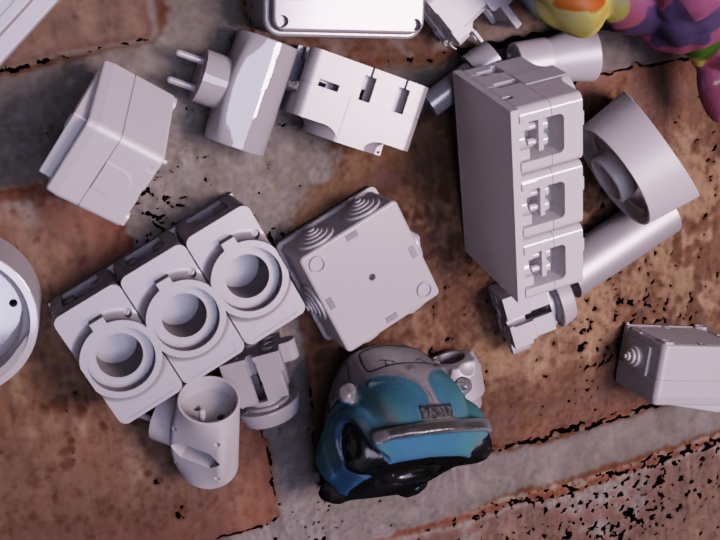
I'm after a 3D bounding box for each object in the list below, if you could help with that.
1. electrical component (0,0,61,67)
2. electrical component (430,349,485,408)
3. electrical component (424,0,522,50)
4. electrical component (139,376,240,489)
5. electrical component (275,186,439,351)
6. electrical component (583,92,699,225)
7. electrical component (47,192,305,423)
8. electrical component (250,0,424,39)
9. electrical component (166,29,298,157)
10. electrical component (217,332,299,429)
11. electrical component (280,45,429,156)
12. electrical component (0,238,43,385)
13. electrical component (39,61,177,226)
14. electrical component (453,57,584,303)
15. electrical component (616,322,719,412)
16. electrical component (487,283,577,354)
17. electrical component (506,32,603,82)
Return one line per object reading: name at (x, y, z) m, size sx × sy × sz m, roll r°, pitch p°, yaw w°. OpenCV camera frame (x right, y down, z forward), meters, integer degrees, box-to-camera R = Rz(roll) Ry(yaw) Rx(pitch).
electrical component at (-0.213, -0.176, 0.656) m, size 0.057 × 0.078 × 0.113 m, roll 42°, pitch 87°, yaw -20°
electrical component at (0.077, 0.097, 0.846) m, size 0.043 × 0.043 × 0.062 m, roll -17°, pitch 110°, yaw -15°
electrical component at (0.074, -0.197, 0.772) m, size 0.064 × 0.042 × 0.081 m, roll -44°, pitch 113°, yaw -3°
electrical component at (-0.125, 0.111, 0.771) m, size 0.079 × 0.043 × 0.077 m, roll 19°, pitch 135°, yaw 11°
electrical component at (0.000, 0.000, 0.791) m, size 0.100 × 0.048 × 0.099 m, roll -33°, pitch 114°, yaw -13°
electrical component at (0.214, -0.085, 0.822) m, size 0.064 × 0.099 × 0.099 m, roll -34°, pitch 112°, yaw -2°
electrical component at (-0.126, 0.026, 0.746) m, size 0.150 × 0.062 × 0.089 m, roll -32°, pitch 112°, yaw -9°
electrical component at (-0.015, -0.198, 0.732) m, size 0.113 × 0.057 × 0.078 m, roll -3°, pitch 104°, yaw -19°
electrical component at (-0.091, -0.126, 0.731) m, size 0.079 × 0.043 × 0.077 m, roll 17°, pitch 97°, yaw -22°
electrical component at (-0.073, 0.082, 0.786) m, size 0.066 × 0.048 × 0.055 m, roll -15°, pitch 108°, yaw 3°
electrical component at (-0.007, -0.117, 0.759) m, size 0.089 × 0.050 × 0.055 m, roll 16°, pitch 97°, yaw -22°
electrical component at (-0.261, 0.031, 0.700) m, size 0.108 × 0.060 × 0.108 m, roll -5°, pitch 105°, yaw -18°
electrical component at (-0.161, -0.088, 0.692) m, size 0.061 × 0.096 × 0.061 m, roll 27°, pitch 122°, yaw -23°
electrical component at (0.118, -0.067, 0.777) m, size 0.062 × 0.089 × 0.150 m, roll -16°, pitch 122°, yaw -15°
electrical component at (0.259, 0.081, 0.896) m, size 0.096 × 0.062 × 0.061 m, roll 3°, pitch 103°, yaw -20°
electrical component at (0.137, 0.028, 0.849) m, size 0.055 × 0.048 × 0.066 m, roll -20°, pitch 109°, yaw -6°
electrical component at (0.143, -0.158, 0.808) m, size 0.065 × 0.044 × 0.044 m, roll -12°, pitch 107°, yaw -11°
